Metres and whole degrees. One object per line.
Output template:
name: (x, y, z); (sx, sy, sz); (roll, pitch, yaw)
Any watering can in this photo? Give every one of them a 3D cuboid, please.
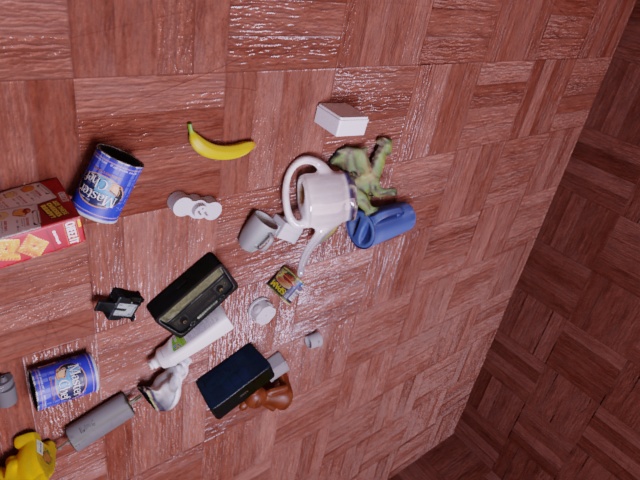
watering can: (0.005, -0.075, 1.498); (0.225, 0.104, 0.345); (-8, 99, -17)

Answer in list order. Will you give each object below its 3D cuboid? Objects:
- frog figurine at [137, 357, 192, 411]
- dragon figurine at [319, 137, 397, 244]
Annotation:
frog figurine: (-0.436, 0.418, 1.514); (0.162, 0.123, 0.135); (-35, 172, -32)
dragon figurine: (0.096, -0.181, 1.611); (0.414, 0.123, 0.238); (-38, 121, -19)
